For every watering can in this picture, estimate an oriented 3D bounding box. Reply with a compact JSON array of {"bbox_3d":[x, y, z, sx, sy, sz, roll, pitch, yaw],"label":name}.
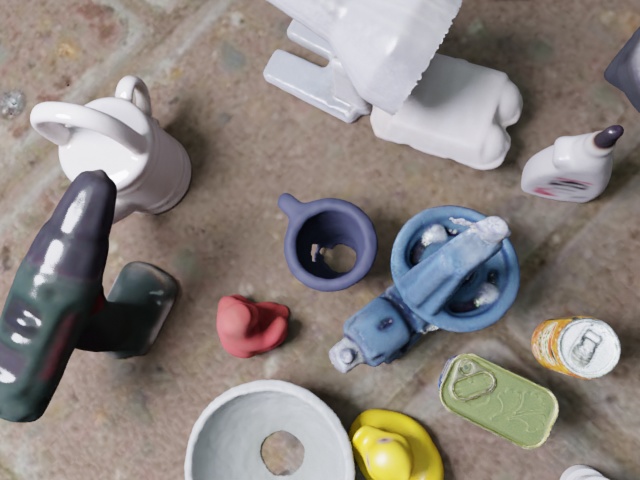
[{"bbox_3d":[-0.211,-0.085,0.585,0.101,0.194,0.173,-12,79,6],"label":"watering can"}]

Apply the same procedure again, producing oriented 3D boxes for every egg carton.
[{"bbox_3d":[0.135,-0.139,0.612,0.150,0.069,0.107,19,84,10],"label":"egg carton"}]

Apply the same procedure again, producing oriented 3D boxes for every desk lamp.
[{"bbox_3d":[0.026,-0.195,0.561,0.203,0.213,0.118,28,85,11],"label":"desk lamp"}]

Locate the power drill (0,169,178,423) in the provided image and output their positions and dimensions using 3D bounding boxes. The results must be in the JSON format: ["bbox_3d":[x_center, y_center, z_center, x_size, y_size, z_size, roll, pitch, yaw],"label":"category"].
[{"bbox_3d":[-0.221,0.058,0.556,0.075,0.208,0.230,24,85,11],"label":"power drill"}]

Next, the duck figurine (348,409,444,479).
[{"bbox_3d":[0.073,0.213,0.555,0.104,0.086,0.077,37,87,12],"label":"duck figurine"}]

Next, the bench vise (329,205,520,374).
[{"bbox_3d":[0.103,0.053,0.508,0.121,0.220,0.207,33,86,12],"label":"bench vise"}]

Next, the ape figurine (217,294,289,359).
[{"bbox_3d":[-0.077,0.086,0.592,0.076,0.092,0.077,-45,78,-1],"label":"ape figurine"}]

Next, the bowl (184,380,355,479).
[{"bbox_3d":[-0.045,0.223,0.574,0.167,0.075,0.167,-1,81,7],"label":"bowl"}]

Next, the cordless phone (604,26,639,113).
[{"bbox_3d":[0.361,-0.207,0.534,0.094,0.185,0.148,35,87,12],"label":"cordless phone"}]

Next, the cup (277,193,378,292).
[{"bbox_3d":[0.005,0.002,0.593,0.117,0.095,0.092,43,89,12],"label":"cup"}]

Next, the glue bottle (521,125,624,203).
[{"bbox_3d":[0.243,-0.073,0.534,0.078,0.173,0.037,8,82,9],"label":"glue bottle"}]
